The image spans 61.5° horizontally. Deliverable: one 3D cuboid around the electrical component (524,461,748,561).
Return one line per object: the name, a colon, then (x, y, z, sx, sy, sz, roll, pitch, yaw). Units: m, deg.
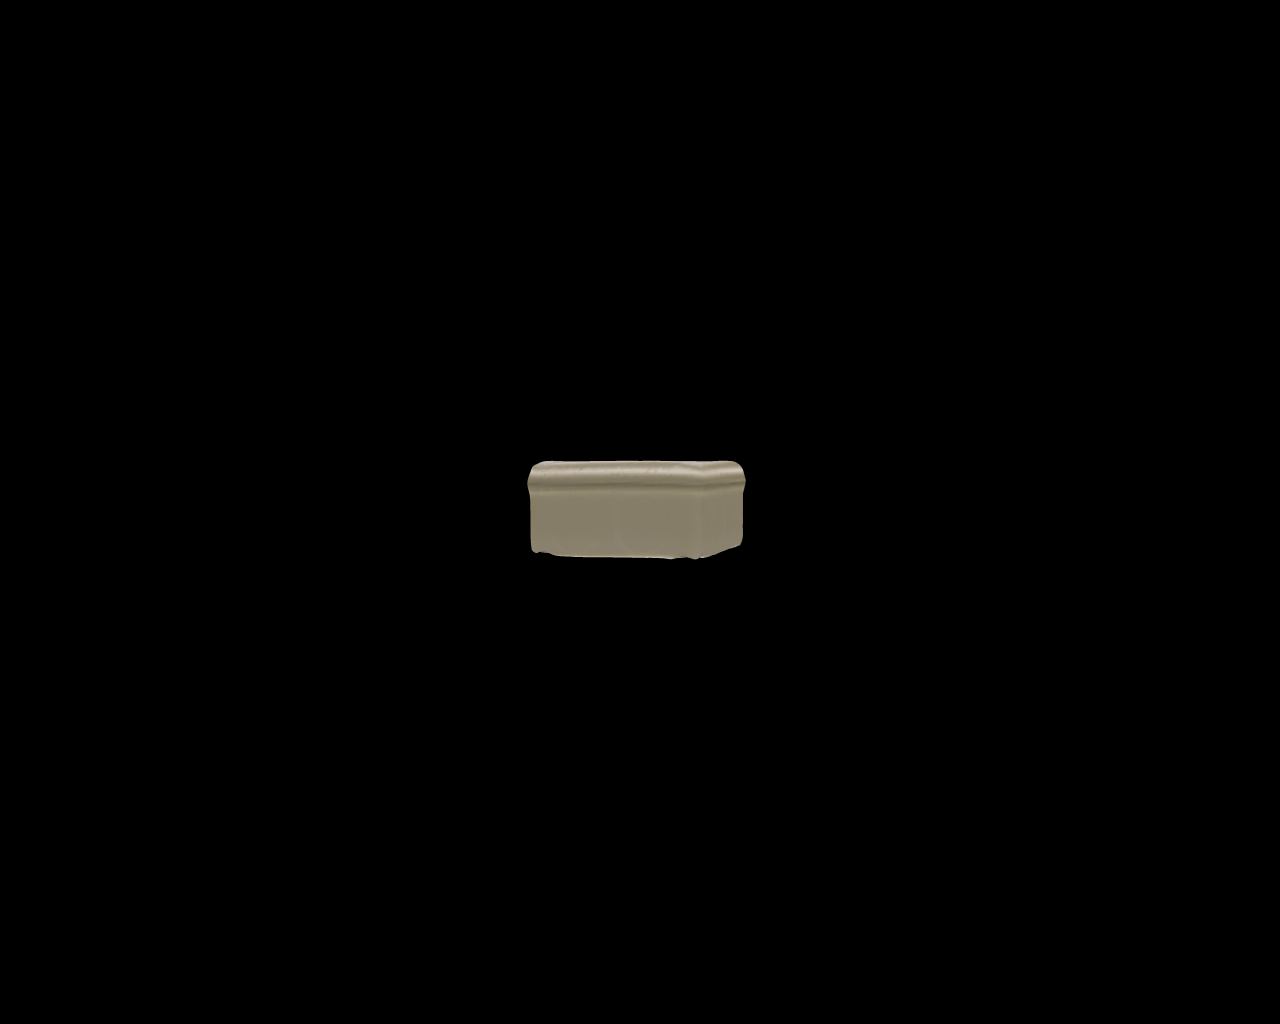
electrical component: (0.001, -0.003, 0.650, 0.109, 0.056, 0.109, 1, 3, 20)
